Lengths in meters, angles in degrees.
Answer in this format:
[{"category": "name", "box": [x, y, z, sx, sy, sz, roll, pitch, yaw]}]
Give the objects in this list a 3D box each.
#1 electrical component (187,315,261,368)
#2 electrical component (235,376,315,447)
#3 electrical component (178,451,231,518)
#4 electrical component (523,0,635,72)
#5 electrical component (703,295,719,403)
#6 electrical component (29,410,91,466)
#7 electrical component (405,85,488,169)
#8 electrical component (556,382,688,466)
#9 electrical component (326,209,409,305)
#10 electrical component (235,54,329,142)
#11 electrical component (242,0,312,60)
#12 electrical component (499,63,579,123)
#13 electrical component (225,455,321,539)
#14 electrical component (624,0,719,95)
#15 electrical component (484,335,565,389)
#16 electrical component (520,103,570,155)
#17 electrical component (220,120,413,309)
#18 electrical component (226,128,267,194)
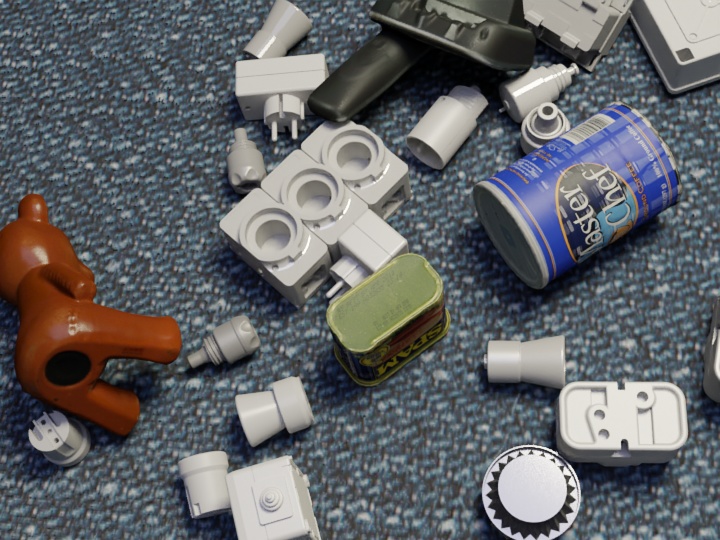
[{"category": "electrical component", "box": [-0.118, 0.065, 0.920, 0.061, 0.035, 0.035, -27, 67, -3]}, {"category": "electrical component", "box": [-0.070, 0.116, 0.887, 0.055, 0.045, 0.045, -19, 67, -2]}, {"category": "electrical component", "box": [-0.124, 0.174, 0.873, 0.040, 0.040, 0.046, -15, 72, 0]}, {"category": "electrical component", "box": [0.180, -0.248, 0.994, 0.121, 0.063, 0.078, 37, 116, 19]}, {"category": "electrical component", "box": [0.309, 0.059, 0.861, 0.054, 0.059, 0.095, 11, 69, 11]}, {"category": "electrical component", "box": [-0.251, 0.139, 0.897, 0.040, 0.046, 0.040, -2, 67, 5]}, {"category": "electrical component", "box": [0.083, -0.135, 0.976, 0.043, 0.043, 0.081, 34, 75, 18]}, {"category": "electrical component", "box": [0.204, 0.122, 0.846, 0.095, 0.059, 0.053, 0, 68, 6]}, {"category": "electrical component", "box": [0.000, 0.000, 0.916, 0.047, 0.065, 0.077, 41, 77, 20]}, {"category": "electrical component", "box": [-0.070, -0.153, 0.998, 0.083, 0.047, 0.075, -4, 67, 5]}, {"category": "electrical component", "box": [-0.082, -0.221, 1.031, 0.044, 0.044, 0.065, 33, 79, 18]}, {"category": "electrical component", "box": [0.163, -0.166, 0.981, 0.078, 0.040, 0.040, -28, 67, -6]}, {"category": "electrical component", "box": [-0.070, 0.186, 0.830, 0.061, 0.096, 0.061, -17, 67, 0]}, {"category": "electrical component", "box": [0.315, -0.230, 0.982, 0.109, 0.056, 0.108, -19, 67, -2]}, {"category": "electrical component", "box": [0.135, 0.076, 0.884, 0.065, 0.044, 0.044, 0, 67, 11]}, {"category": "electrical component", "box": [0.165, -0.125, 0.952, 0.043, 0.062, 0.043, -2, 67, 5]}, {"category": "electrical component", "box": [-0.037, -0.055, 0.946, 0.089, 0.061, 0.150, 40, 77, 19]}, {"category": "electrical component", "box": [-0.106, -0.102, 0.988, 0.035, 0.035, 0.061, -13, 64, 1]}]
